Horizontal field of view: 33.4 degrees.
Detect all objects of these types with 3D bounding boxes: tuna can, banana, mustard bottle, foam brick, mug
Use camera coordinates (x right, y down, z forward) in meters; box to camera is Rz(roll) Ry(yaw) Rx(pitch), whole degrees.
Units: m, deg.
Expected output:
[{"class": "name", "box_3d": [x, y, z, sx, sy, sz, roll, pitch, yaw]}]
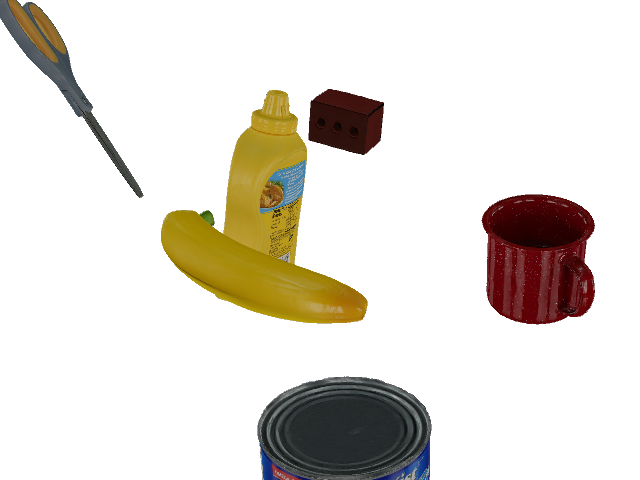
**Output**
[{"class": "tuna can", "box_3d": [0.012, 0.105, 0.531, 0.086, 0.034, 0.086, -2, 25, 1]}, {"class": "banana", "box_3d": [-0.053, 0.013, 0.703, 0.069, 0.037, 0.198, -18, 31, -31]}, {"class": "mustard bottle", "box_3d": [-0.050, -0.041, 0.967, 0.058, 0.192, 0.096, 19, 24, 25]}, {"class": "foam brick", "box_3d": [0.031, -0.143, 1.283, 0.078, 0.053, 0.051, 17, 32, 22]}, {"class": "mug", "box_3d": [0.191, 0.023, 0.908, 0.093, 0.081, 0.117, -20, 35, -24]}]

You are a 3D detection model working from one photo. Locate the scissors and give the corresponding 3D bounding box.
[{"class": "scissors", "box_3d": [-0.215, -0.133, 0.943, 0.016, 0.201, 0.096, -30, 26, 10]}]
